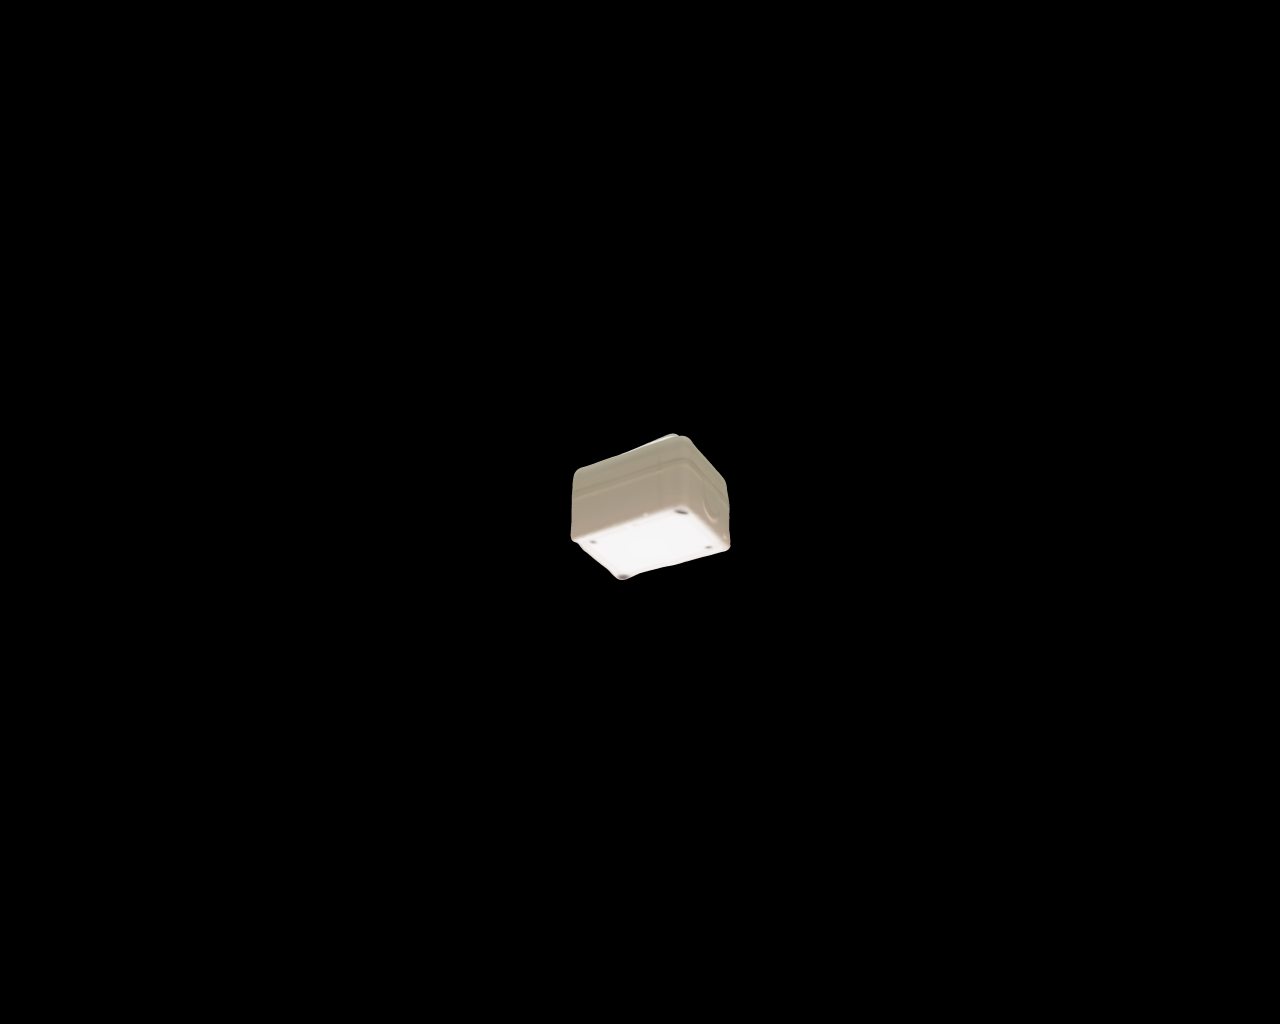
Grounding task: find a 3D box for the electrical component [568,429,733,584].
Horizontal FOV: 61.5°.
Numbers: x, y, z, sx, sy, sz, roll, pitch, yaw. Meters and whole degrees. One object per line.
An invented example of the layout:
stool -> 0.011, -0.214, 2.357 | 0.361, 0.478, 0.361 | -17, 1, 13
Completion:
electrical component -> 0.001, -0.003, 0.650 | 0.096, 0.061, 0.061 | -17, -36, 24
